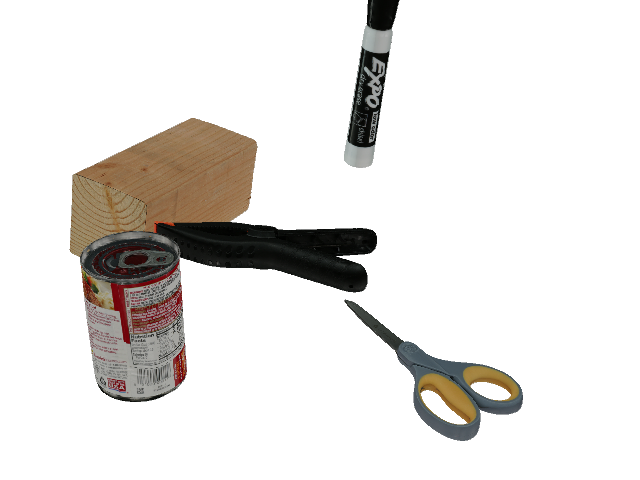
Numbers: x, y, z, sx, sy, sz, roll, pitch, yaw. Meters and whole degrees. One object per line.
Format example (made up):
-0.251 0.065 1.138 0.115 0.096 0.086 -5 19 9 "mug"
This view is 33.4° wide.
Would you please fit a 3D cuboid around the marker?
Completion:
0.031 -0.100 0.646 0.020 0.121 0.020 5 34 -4 "marker"

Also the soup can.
-0.129 0.054 0.751 0.068 0.102 0.068 0 29 0 "soup can"

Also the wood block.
-0.160 -0.049 1.118 0.090 0.091 0.205 21 30 20 "wood block"

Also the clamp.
-0.048 0.009 0.960 0.210 0.036 0.164 5 12 -2 "clamp"

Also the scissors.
0.095 0.096 0.883 0.096 0.016 0.202 -6 30 -15 "scissors"
